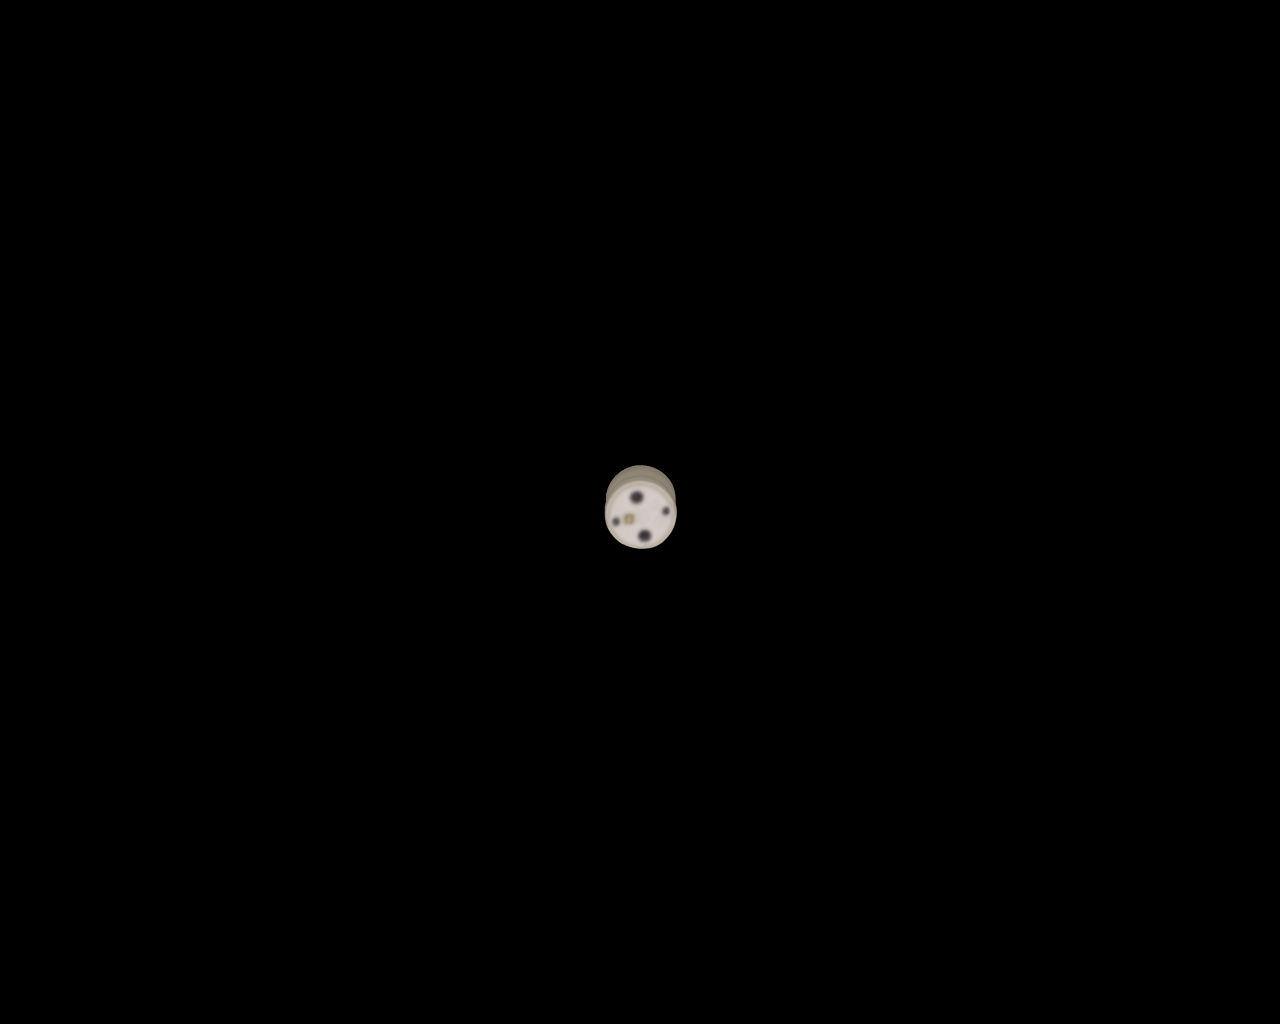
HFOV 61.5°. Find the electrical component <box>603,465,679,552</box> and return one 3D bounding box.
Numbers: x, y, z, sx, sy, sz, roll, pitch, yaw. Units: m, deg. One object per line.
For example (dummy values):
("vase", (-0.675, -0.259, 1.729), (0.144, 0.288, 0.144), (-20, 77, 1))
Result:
("electrical component", (0.001, -0.003, 0.650), (0.045, 0.044, 0.055), (0, 12, 0))
